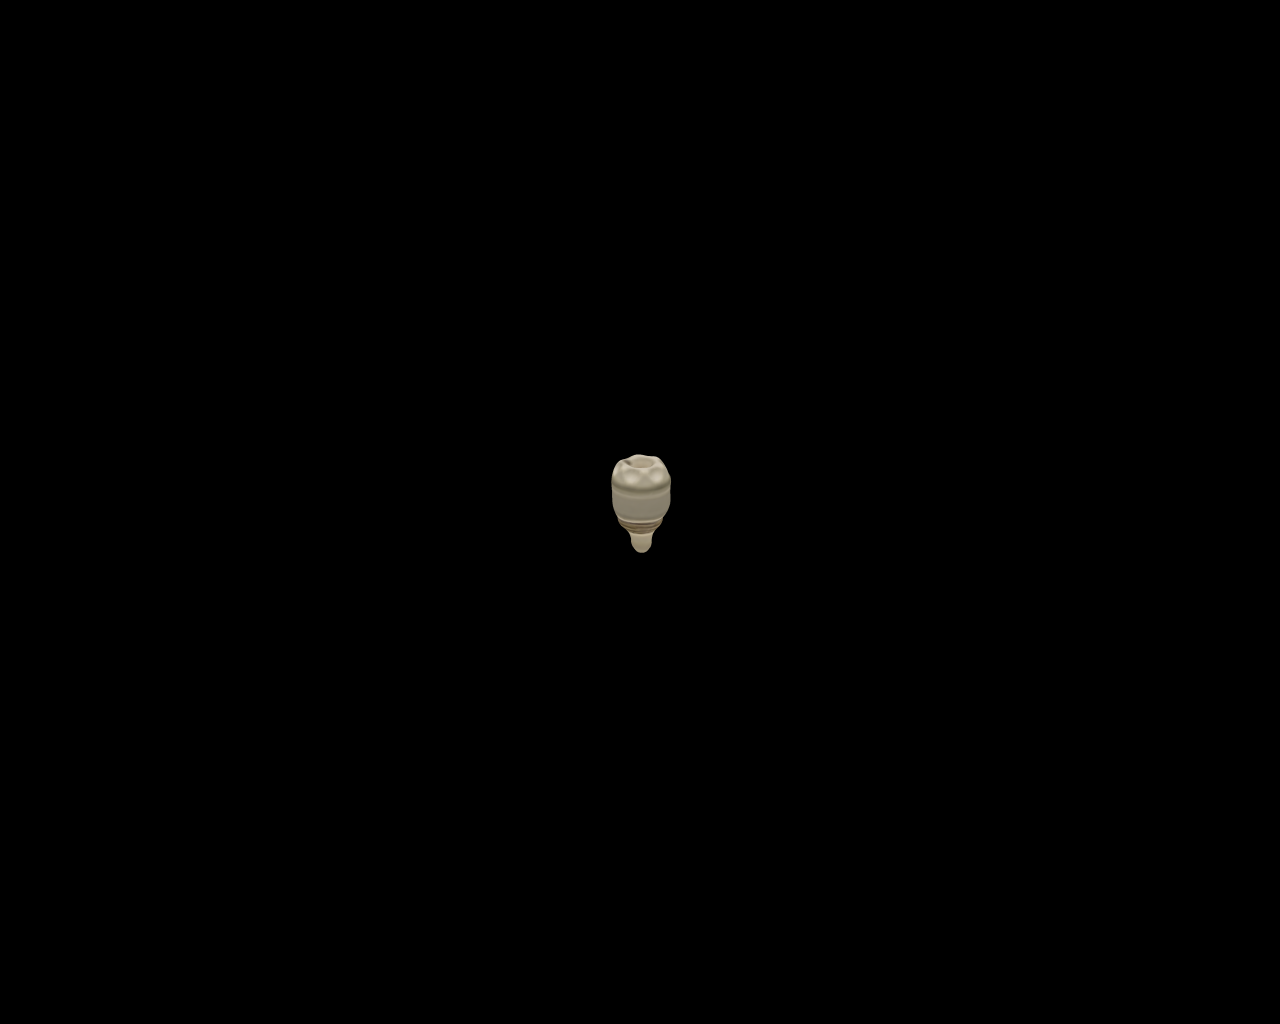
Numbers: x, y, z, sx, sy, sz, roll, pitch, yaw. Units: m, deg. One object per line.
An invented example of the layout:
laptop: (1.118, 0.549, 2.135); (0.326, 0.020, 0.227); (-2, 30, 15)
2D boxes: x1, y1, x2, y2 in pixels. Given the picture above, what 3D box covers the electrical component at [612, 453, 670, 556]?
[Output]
electrical component: (0.001, -0.003, 0.650); (0.035, 0.061, 0.035); (0, 26, 0)
